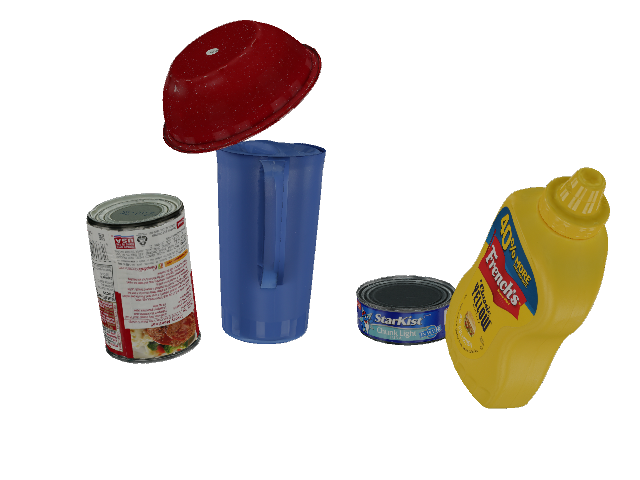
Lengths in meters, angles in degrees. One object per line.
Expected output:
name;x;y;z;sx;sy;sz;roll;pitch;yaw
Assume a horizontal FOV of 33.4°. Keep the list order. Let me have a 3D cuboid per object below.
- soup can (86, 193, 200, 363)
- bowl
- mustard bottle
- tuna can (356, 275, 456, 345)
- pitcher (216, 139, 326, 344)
soup can;-0.123;0.025;0.744;0.068;0.102;0.068;-4;20;1
bowl;-0.083;-0.150;0.959;0.162;0.055;0.162;-20;35;15
mustard bottle;0.137;0.023;0.689;0.058;0.096;0.192;1;-38;-15
tuna can;0.073;0.059;0.912;0.086;0.034;0.086;-2;17;0
pitcher;-0.064;0.001;1.305;0.145;0.243;0.148;12;16;37
